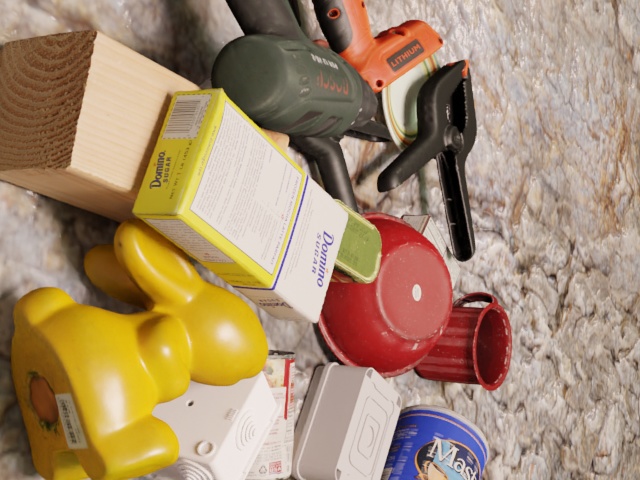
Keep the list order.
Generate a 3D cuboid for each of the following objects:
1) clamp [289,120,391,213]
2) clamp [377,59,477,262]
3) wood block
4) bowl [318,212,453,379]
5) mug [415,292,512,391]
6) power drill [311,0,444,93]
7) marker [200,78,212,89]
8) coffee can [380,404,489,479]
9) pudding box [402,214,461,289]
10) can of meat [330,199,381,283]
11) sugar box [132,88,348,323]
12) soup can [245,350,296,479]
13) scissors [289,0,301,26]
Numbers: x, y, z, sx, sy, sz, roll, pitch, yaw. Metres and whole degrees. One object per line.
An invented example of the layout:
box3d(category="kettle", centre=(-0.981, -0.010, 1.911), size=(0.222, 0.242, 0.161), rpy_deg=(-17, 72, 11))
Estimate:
box3d(category="clamp", centre=(0.005, -0.091, 0.970), size=(0.171, 0.039, 0.120), rpy_deg=(38, 52, -42))
box3d(category="clamp", centre=(0.120, -0.100, 1.098), size=(0.164, 0.036, 0.210), rpy_deg=(30, 62, -46))
box3d(category="wood block", centre=(-0.121, -0.062, 0.742), size=(0.205, 0.090, 0.091), rpy_deg=(23, 72, -54))
box3d(category="bowl", centre=(0.073, 0.050, 1.008), size=(0.161, 0.055, 0.162), rpy_deg=(5, 82, -35))
box3d(category="mug", centre=(0.154, 0.103, 1.149), size=(0.093, 0.082, 0.117), rpy_deg=(55, 48, -39))
box3d(category="power drill", centre=(0.036, -0.235, 0.931), size=(0.184, 0.057, 0.187), rpy_deg=(-38, 111, -25))
box3d(category="marker", centre=(-0.065, -0.145, 0.885), size=(0.121, 0.020, 0.020), rpy_deg=(-49, 129, -43))
box3d(category="coffee can", centre=(0.096, 0.244, 1.025), size=(0.140, 0.103, 0.103), rpy_deg=(-60, 136, -44))
box3d(category="pudding box", centre=(0.100, 0.042, 1.109), size=(0.090, 0.039, 0.113), rpy_deg=(56, 45, -36))
box3d(category="can of meat", centre=(-0.006, 0.001, 0.914), size=(0.102, 0.084, 0.057), rpy_deg=(32, 64, -51))
box3d(category="sugar box", centre=(-0.048, -0.018, 0.731), size=(0.176, 0.048, 0.093), rpy_deg=(45, 55, -51))
box3d(category="soup can", centre=(-0.055, 0.140, 0.858), size=(0.068, 0.069, 0.102), rpy_deg=(4, 87, -55))
box3d(category="scissors", centre=(-0.055, -0.281, 0.902), size=(0.096, 0.016, 0.202), rpy_deg=(-17, 104, -53))
